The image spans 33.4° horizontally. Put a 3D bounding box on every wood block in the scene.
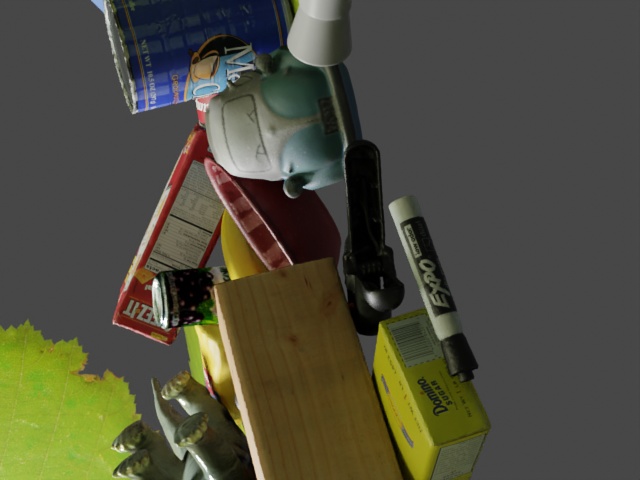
[{"bbox_3d":[-0.007,0.129,0.752,0.091,0.090,0.206,95,160,-64],"label":"wood block"}]

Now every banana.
[{"bbox_3d":[-0.054,0.020,0.994,0.037,0.069,0.198,65,-171,-60],"label":"banana"}]

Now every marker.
[{"bbox_3d":[0.071,0.030,0.661,0.020,0.020,0.121,112,142,-69],"label":"marker"}]

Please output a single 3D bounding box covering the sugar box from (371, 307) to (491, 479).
[{"bbox_3d":[0.067,0.130,0.731,0.176,0.048,0.093,96,156,-55],"label":"sugar box"}]

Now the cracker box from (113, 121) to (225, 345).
[{"bbox_3d":[-0.141,-0.013,1.120,0.164,0.072,0.214,-127,62,-78],"label":"cracker box"}]

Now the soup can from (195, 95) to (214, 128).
[{"bbox_3d":[-0.091,-0.165,1.023,0.068,0.068,0.102,-127,27,-60],"label":"soup can"}]

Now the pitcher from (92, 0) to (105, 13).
[{"bbox_3d":[-0.177,-0.287,1.069,0.243,0.149,0.145,55,-155,-78],"label":"pitcher"}]

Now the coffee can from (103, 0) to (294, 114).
[{"bbox_3d":[-0.100,-0.170,0.891,0.103,0.140,0.103,165,90,-77],"label":"coffee can"}]

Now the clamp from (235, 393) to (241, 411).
[{"bbox_3d":[0.027,0.187,0.823,0.036,0.164,0.210,-51,48,20],"label":"clamp"}]

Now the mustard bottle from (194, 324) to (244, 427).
[{"bbox_3d":[-0.101,0.141,1.170,0.096,0.058,0.192,-119,19,-44],"label":"mustard bottle"}]

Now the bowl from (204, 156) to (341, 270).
[{"bbox_3d":[-0.030,-0.017,0.897,0.162,0.055,0.162,52,170,13],"label":"bowl"}]

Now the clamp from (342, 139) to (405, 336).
[{"bbox_3d":[0.036,0.026,0.742,0.171,0.039,0.120,84,-176,-55],"label":"clamp"}]
